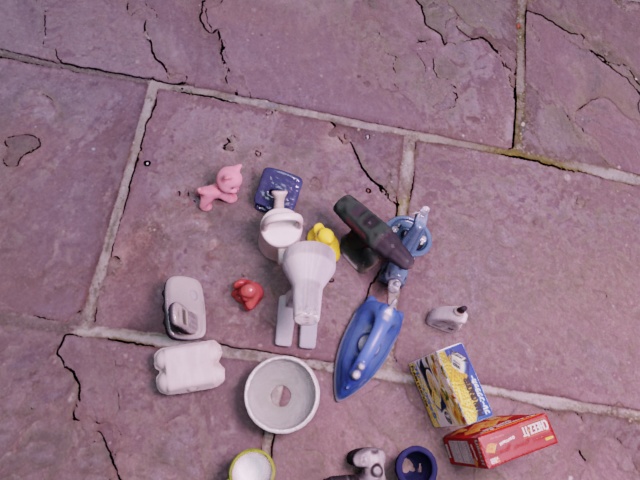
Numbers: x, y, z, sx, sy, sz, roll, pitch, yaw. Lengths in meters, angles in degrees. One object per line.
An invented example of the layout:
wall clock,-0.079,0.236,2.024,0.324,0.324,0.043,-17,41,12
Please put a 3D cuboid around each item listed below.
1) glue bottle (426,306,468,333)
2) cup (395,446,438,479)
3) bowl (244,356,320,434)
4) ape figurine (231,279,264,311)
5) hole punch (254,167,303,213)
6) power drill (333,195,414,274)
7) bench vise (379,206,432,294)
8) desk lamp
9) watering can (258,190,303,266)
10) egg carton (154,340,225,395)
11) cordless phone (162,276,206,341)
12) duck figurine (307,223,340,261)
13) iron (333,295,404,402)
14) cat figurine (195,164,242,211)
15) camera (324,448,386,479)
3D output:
glue bottle,0.310,0.178,1.342,0.078,0.173,0.037,22,69,0
cup,0.211,0.509,1.255,0.092,0.095,0.117,-40,81,-19
bowl,-0.086,0.347,1.277,0.167,0.074,0.167,3,71,-8
ape figurine,-0.167,0.123,1.332,0.076,0.092,0.078,-7,72,-11
hole punch,-0.103,-0.115,1.424,0.108,0.091,0.101,18,70,-2
power drill,0.116,0.004,1.354,0.076,0.208,0.229,-40,81,-18
bench vise,0.216,0.020,1.358,0.121,0.219,0.207,2,71,-8
desk lamp,-0.033,0.127,1.286,0.118,0.213,0.203,6,70,-6
watering can,-0.094,-0.032,1.342,0.101,0.194,0.173,-23,76,-15
egg carton,-0.289,0.284,1.271,0.150,0.069,0.107,-9,73,-11
cordless phone,-0.303,0.141,1.256,0.094,0.185,0.147,-8,72,-11
duck figurine,0.013,0.005,1.403,0.078,0.086,0.104,-27,77,-16
iron,0.108,0.248,1.305,0.118,0.141,0.258,28,69,2
cat figurine,-0.242,-0.134,1.396,0.128,0.117,0.067,-22,75,-15
camera,0.075,0.523,1.227,0.137,0.100,0.143,0,71,-9
